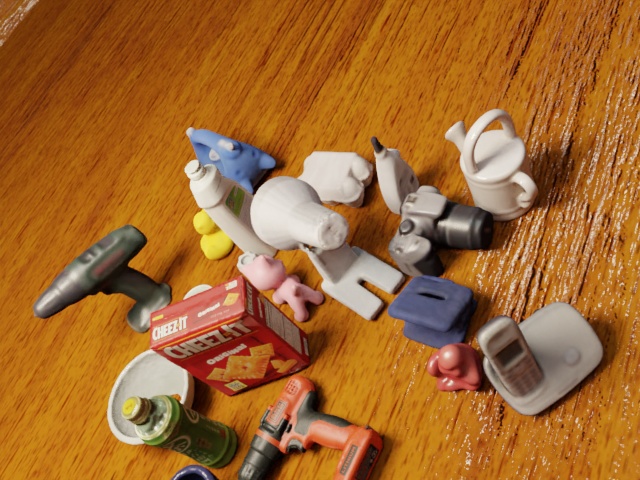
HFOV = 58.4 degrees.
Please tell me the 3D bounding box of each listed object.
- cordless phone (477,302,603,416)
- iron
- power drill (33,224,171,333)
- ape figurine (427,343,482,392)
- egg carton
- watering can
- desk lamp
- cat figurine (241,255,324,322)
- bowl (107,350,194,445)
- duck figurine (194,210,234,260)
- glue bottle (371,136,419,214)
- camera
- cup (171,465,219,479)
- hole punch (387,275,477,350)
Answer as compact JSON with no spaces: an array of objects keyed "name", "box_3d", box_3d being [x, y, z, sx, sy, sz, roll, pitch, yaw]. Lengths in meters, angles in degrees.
[{"name":"cordless phone","box_3d":[0.269,0.129,0.715,0.147,0.186,0.094,-41,48,-2]},{"name":"iron","box_3d":[-0.221,-0.191,1.239,0.257,0.142,0.119,26,74,39]},{"name":"power drill","box_3d":[-0.393,0.092,1.094,0.075,0.209,0.230,26,73,39]},{"name":"ape figurine","box_3d":[0.186,0.172,0.793,0.076,0.092,0.077,-48,49,-8]},{"name":"egg carton","box_3d":[0.026,-0.116,1.097,0.149,0.070,0.107,6,62,32]},{"name":"watering can","box_3d":[0.263,-0.124,0.888,0.172,0.195,0.101,20,70,37]},{"name":"desk lamp","box_3d":[0.009,0.003,0.928,0.202,0.214,0.118,30,76,40]},{"name":"cat figurine","box_3d":[-0.072,0.071,0.990,0.127,0.118,0.067,28,75,39]},{"name":"bowl","box_3d":[-0.278,0.277,0.991,0.167,0.075,0.167,-15,53,20]},{"name":"duck figurine","box_3d":[-0.221,-0.018,1.157,0.077,0.086,0.104,-18,51,17]},{"name":"glue bottle","box_3d":[0.122,-0.119,0.977,0.037,0.174,0.078,9,64,34]},{"name":"camera","box_3d":[0.195,-0.017,0.914,0.136,0.101,0.143,11,65,34]},{"name":"cup","box_3d":[-0.169,0.398,0.833,0.091,0.095,0.118,-11,54,23]},{"name":"hole punch","box_3d":[0.167,0.099,0.856,0.108,0.091,0.101,12,65,35]}]
